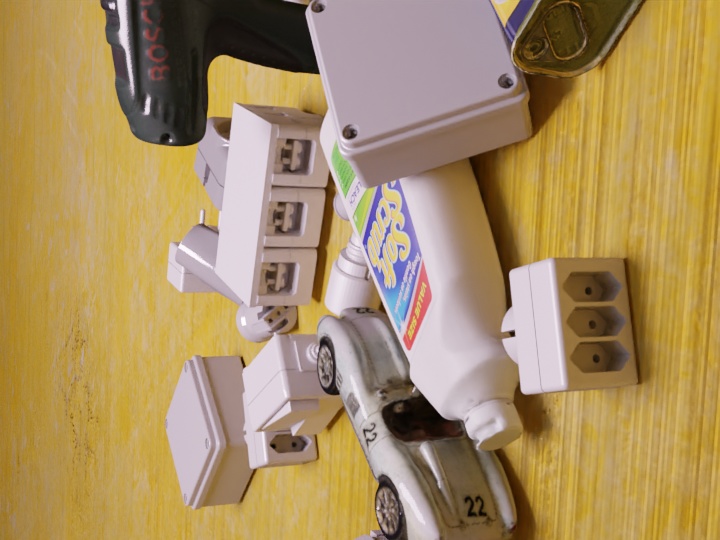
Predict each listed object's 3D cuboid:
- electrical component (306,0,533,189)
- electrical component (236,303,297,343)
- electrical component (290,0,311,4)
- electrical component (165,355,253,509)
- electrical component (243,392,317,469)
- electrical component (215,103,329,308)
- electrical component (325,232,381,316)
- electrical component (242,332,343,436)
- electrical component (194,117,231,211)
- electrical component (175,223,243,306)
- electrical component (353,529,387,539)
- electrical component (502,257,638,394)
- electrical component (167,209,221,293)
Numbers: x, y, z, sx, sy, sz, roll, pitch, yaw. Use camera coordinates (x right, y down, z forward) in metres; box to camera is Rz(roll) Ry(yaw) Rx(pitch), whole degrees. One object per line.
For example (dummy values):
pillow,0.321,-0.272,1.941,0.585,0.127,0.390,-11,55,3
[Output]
electrical component,0.034,-0.117,0.627,0.056,0.109,0.108,57,-163,-64
electrical component,-0.081,0.041,0.937,0.046,0.040,0.040,-19,73,56
electrical component,-0.056,-0.222,0.894,0.061,0.035,0.035,-56,42,44
electrical component,-0.141,0.155,1.037,0.108,0.056,0.108,-65,36,40
electrical component,-0.076,0.135,0.917,0.077,0.047,0.065,-33,61,59
electrical component,-0.069,-0.054,0.888,0.089,0.062,0.150,37,122,58
electrical component,0.000,0.000,0.776,0.040,0.040,0.078,49,132,52
electrical component,-0.045,0.089,0.842,0.096,0.062,0.061,-48,48,53
electrical component,-0.112,-0.100,0.983,0.095,0.054,0.059,55,137,48
electrical component,-0.114,-0.019,0.978,0.079,0.077,0.043,-54,-11,-10
electrical component,0.020,0.199,0.719,0.048,0.055,0.066,19,107,62
electrical component,0.101,0.032,0.568,0.077,0.047,0.065,-21,72,62
electrical component,-0.145,-0.021,1.034,0.047,0.066,0.076,31,118,59
